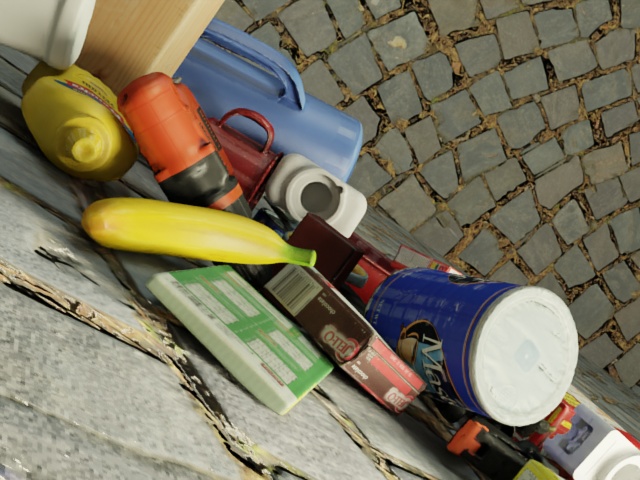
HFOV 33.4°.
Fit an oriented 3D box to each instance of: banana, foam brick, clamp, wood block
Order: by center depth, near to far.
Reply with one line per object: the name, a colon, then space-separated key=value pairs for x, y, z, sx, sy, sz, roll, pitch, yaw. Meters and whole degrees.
banana: x=-0.090 y=-0.007 z=0.717 sx=0.070 sy=0.037 sz=0.197 roll=-1 pitch=-6 yaw=43
clamp: x=0.169 y=0.188 z=0.814 sx=0.165 sy=0.036 sz=0.209 roll=41 pitch=4 yaw=41
foam brick: x=-0.008 y=0.025 z=0.879 sx=0.051 sy=0.078 sz=0.053 roll=36 pitch=4 yaw=10
clamp: x=0.108 y=0.122 z=0.976 sx=0.120 sy=0.039 sz=0.172 roll=41 pitch=7 yaw=-44
wood block: x=-0.175 y=-0.196 z=1.007 sx=0.091 sy=0.206 sz=0.090 roll=36 pitch=6 yaw=0

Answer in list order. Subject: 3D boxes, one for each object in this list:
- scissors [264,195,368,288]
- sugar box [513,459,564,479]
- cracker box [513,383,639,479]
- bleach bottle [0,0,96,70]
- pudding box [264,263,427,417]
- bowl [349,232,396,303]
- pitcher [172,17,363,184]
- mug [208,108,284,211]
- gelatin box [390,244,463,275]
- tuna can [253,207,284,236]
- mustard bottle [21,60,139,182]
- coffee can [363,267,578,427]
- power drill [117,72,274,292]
scissors: x=-0.007 y=0.001 z=1.014 sx=0.096 sy=0.016 sz=0.202 roll=27 pitch=11 yaw=-12
sugar box: x=0.210 y=0.224 z=0.733 sx=0.176 sy=0.048 sz=0.093 roll=38 pitch=5 yaw=-25
cracker box: x=0.210 y=0.161 z=1.097 sx=0.164 sy=0.072 sz=0.214 roll=30 pitch=10 yaw=-39
bleach bottle: x=-0.306 y=-0.205 z=0.830 sx=0.250 sy=0.068 sz=0.102 roll=17 pitch=12 yaw=-10
pudding box: x=0.019 y=0.072 z=0.796 sx=0.114 sy=0.039 sz=0.090 roll=45 pitch=-2 yaw=45
bowl: x=0.036 y=0.031 z=1.184 sx=0.162 sy=0.055 sz=0.162 roll=36 pitch=6 yaw=-5
pitcher: x=-0.077 y=-0.132 z=1.138 sx=0.242 sy=0.145 sz=0.149 roll=23 pitch=0 yaw=-12
mug: x=-0.088 y=-0.076 z=1.044 sx=0.081 sy=0.117 sz=0.093 roll=31 pitch=28 yaw=1
gelatin box: x=0.131 y=0.041 z=1.155 sx=0.073 sy=0.030 sz=0.089 roll=27 pitch=-1 yaw=43
tuna can: x=-0.035 y=0.004 z=1.088 sx=0.086 sy=0.034 sz=0.086 roll=36 pitch=6 yaw=-5
mustard bottle: x=-0.187 y=-0.090 z=0.831 sx=0.096 sy=0.058 sz=0.192 roll=40 pitch=4 yaw=-21
coffee can: x=0.113 y=0.078 z=0.828 sx=0.102 sy=0.103 sz=0.141 roll=33 pitch=-13 yaw=-31
power drill: x=-0.098 y=-0.055 z=0.860 sx=0.184 sy=0.057 sz=0.188 roll=62 pitch=-3 yaw=-16
